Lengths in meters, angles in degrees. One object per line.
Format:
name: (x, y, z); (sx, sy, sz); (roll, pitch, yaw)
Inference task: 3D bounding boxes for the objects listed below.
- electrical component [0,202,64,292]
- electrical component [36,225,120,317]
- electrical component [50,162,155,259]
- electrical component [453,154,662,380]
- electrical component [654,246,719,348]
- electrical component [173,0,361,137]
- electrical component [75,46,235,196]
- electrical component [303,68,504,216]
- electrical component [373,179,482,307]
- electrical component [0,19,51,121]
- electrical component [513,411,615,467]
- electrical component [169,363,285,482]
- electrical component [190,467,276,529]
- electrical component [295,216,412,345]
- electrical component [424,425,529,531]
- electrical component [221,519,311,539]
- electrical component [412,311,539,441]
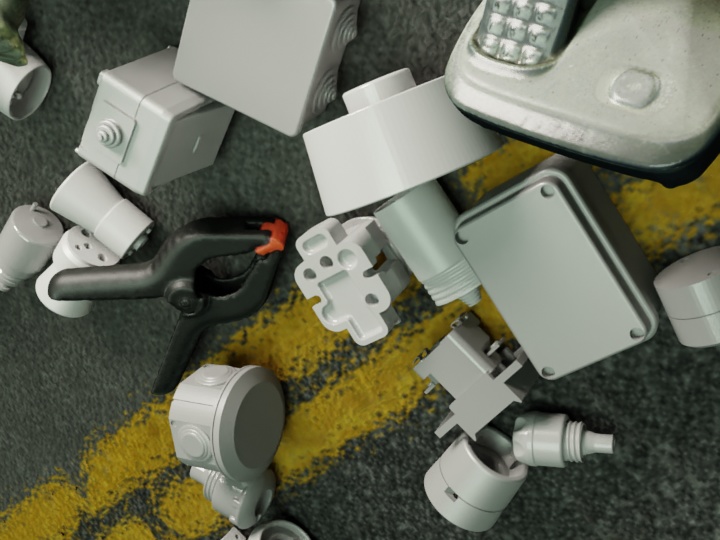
electrical component: (-0.250, -0.013, 0.796); (0.040, 0.040, 0.078); (42, 123, 2)
electrical component: (-0.203, 0.001, 0.778); (0.045, 0.045, 0.055); (41, 122, 3)
electrical component: (-0.177, -0.039, 0.751); (0.065, 0.044, 0.044); (40, 123, -2)
electrical component: (0.116, -0.002, 0.622); (0.078, 0.057, 0.113); (-29, 98, 32)
electrical component: (0.222, -0.014, 0.571); (0.138, 0.052, 0.073); (-20, 103, 31)
electrical component: (-0.054, -0.141, 0.643); (0.100, 0.048, 0.099); (27, 121, 11)
electrical component: (-0.127, -0.090, 0.671); (0.061, 0.096, 0.061); (33, 122, 8)
electrical component: (0.020, -0.078, 0.606); (0.108, 0.108, 0.060); (-18, 98, 30)
electrical component: (0.049, -0.013, 0.656); (0.043, 0.043, 0.081); (-30, 97, 32)
electrical component: (-0.249, -0.155, 0.730); (0.077, 0.043, 0.079); (33, 122, 8)
electrical component: (0.129, 0.108, 0.679); (0.061, 0.035, 0.035); (1, 113, 22)
electrical component: (-0.091, 0.105, 0.753); (0.051, 0.080, 0.080); (5, 114, 29)
electrical component: (-0.097, 0.160, 0.802); (0.062, 0.048, 0.048); (23, 120, 22)
electrical component: (0.000, 0.000, 0.676); (0.058, 0.057, 0.078); (-27, 100, 32)
electrical component: (0.077, 0.134, 0.704); (0.055, 0.055, 0.047); (36, 119, 6)
electrical component: (-0.069, 0.224, 0.809); (0.078, 0.058, 0.057); (44, 126, 1)
electrical component: (0.072, 0.064, 0.682); (0.064, 0.042, 0.081); (45, 122, 3)
